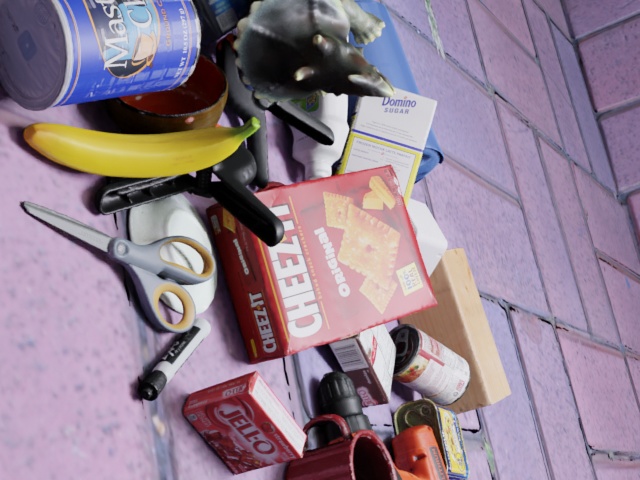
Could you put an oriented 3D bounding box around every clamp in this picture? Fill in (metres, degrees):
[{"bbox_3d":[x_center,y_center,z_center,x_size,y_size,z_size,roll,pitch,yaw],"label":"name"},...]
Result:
[{"bbox_3d":[-0.099,-0.056,0.993,0.210,0.164,0.036,-70,175,-63],"label":"clamp"},{"bbox_3d":[-0.069,-0.144,1.182,0.171,0.039,0.120,50,55,-9],"label":"clamp"}]

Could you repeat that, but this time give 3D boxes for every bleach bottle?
[{"bbox_3d":[-0.010,-0.184,1.300,0.068,0.103,0.251,16,64,-38],"label":"bleach bottle"}]

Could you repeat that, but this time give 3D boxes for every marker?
[{"bbox_3d":[-0.126,0.103,0.928,0.020,0.020,0.121,62,26,-14],"label":"marker"}]

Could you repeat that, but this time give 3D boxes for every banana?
[{"bbox_3d":[-0.153,-0.081,0.911,0.197,0.070,0.037,-6,53,-21],"label":"banana"}]

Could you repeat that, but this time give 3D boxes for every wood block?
[{"bbox_3d":[0.168,0.122,1.407,0.090,0.091,0.206,-4,76,-63],"label":"wood block"}]

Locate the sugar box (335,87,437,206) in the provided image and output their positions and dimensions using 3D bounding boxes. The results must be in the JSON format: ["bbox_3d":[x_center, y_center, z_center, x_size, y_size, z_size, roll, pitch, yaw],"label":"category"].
[{"bbox_3d":[0.071,-0.095,1.283,0.048,0.093,0.176,-177,-76,-82],"label":"sugar box"}]

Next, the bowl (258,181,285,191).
[{"bbox_3d":[-0.008,0.001,1.194,0.162,0.055,0.162,44,35,-43],"label":"bowl"}]

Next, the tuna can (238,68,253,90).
[{"bbox_3d":[-0.066,-0.200,1.252,0.086,0.034,0.086,43,36,-43],"label":"tuna can"}]

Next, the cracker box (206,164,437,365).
[{"bbox_3d":[0.007,0.020,1.095,0.213,0.072,0.164,-14,86,-40],"label":"cracker box"}]

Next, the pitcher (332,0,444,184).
[{"bbox_3d":[0.060,-0.191,1.403,0.149,0.145,0.243,47,26,-67],"label":"pitcher"}]

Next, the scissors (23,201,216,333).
[{"bbox_3d":[-0.167,0.028,0.904,0.201,0.016,0.096,10,79,-47],"label":"scissors"}]

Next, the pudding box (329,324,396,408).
[{"bbox_3d":[0.051,0.122,1.224,0.090,0.039,0.113,-79,151,-49],"label":"pudding box"}]

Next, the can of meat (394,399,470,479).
[{"bbox_3d":[0.137,0.249,1.292,0.083,0.058,0.102,27,48,-57],"label":"can of meat"}]

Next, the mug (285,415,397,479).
[{"bbox_3d":[0.016,0.228,1.040,0.093,0.082,0.117,-15,85,-64],"label":"mug"}]

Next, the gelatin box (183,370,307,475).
[{"bbox_3d":[-0.066,0.163,0.939,0.089,0.073,0.030,56,29,-27],"label":"gelatin box"}]

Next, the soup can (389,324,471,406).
[{"bbox_3d":[0.128,0.154,1.309,0.102,0.069,0.068,33,42,-33],"label":"soup can"}]

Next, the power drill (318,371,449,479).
[{"bbox_3d":[0.070,0.238,1.171,0.187,0.057,0.184,19,51,-56],"label":"power drill"}]

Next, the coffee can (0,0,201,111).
[{"bbox_3d":[-0.183,-0.166,0.877,0.140,0.103,0.103,-19,88,-47],"label":"coffee can"}]
